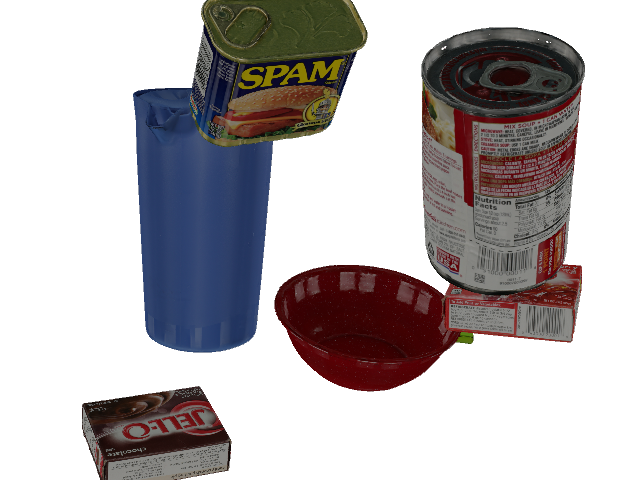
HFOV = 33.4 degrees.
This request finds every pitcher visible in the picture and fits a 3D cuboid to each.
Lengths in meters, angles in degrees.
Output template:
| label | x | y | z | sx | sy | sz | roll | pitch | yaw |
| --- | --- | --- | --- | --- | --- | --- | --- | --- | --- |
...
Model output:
| label | x | y | z | sx | sy | sz | roll | pitch | yaw |
| --- | --- | --- | --- | --- | --- | --- | --- | --- | --- |
| pitcher | -0.106 | -0.025 | 1.021 | 0.149 | 0.243 | 0.145 | -3 | 15 | -20 |

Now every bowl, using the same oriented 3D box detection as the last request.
| label | x | y | z | sx | sy | sz | roll | pitch | yaw |
| --- | --- | --- | --- | --- | --- | --- | --- | --- | --- |
| bowl | 0.038 | 0.082 | 0.924 | 0.162 | 0.055 | 0.162 | 5 | 27 | -3 |

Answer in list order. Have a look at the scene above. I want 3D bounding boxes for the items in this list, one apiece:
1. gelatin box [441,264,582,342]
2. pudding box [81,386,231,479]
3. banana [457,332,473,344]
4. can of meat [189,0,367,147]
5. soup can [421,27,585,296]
| label | x | y | z | sx | sy | sz | roll | pitch | yaw |
| --- | --- | --- | --- | --- | --- | --- | --- | --- | --- |
| gelatin box | 0.135 | 0.039 | 0.746 | 0.089 | 0.030 | 0.073 | 5 | 22 | 16 |
| pudding box | -0.144 | 0.172 | 0.933 | 0.113 | 0.039 | 0.090 | -8 | 26 | -22 |
| banana | 0.074 | 0.077 | 1.147 | 0.069 | 0.037 | 0.198 | 4 | 18 | -38 |
| can of meat | -0.031 | -0.110 | 0.687 | 0.102 | 0.057 | 0.084 | -10 | -33 | -23 |
| soup can | 0.080 | -0.034 | 0.478 | 0.068 | 0.102 | 0.068 | -4 | 39 | 3 |
